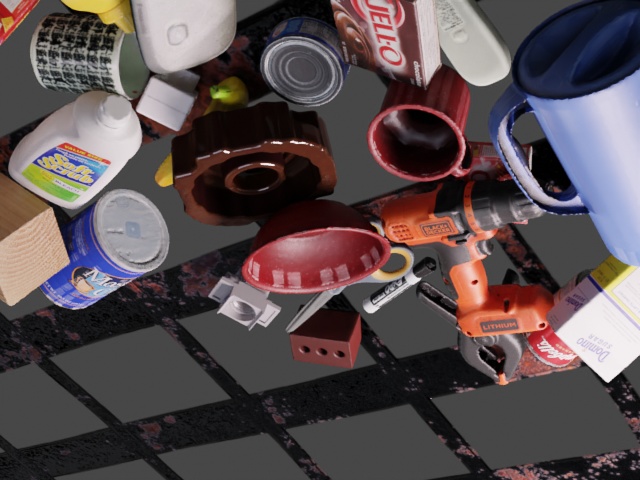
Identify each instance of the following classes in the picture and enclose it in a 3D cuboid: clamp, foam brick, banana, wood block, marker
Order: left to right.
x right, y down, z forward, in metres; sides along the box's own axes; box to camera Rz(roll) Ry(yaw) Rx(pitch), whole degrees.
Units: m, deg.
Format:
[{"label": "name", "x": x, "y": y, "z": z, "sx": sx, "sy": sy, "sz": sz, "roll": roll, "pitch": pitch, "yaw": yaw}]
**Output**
[{"label": "wood block", "x": -0.393, "y": -0.025, "z": 1.219, "sx": 0.206, "sy": 0.090, "sz": 0.091, "roll": 31, "pitch": 146, "yaw": 30}, {"label": "banana", "x": -0.118, "y": -0.118, "z": 1.111, "sx": 0.037, "sy": 0.069, "sz": 0.198, "roll": 64, "pitch": 147, "yaw": 15}, {"label": "foam brick", "x": 0.008, "y": 0.119, "z": 1.317, "sx": 0.078, "sy": 0.051, "sz": 0.053, "roll": 6, "pitch": 135, "yaw": 14}, {"label": "marker", "x": 0.093, "y": 0.052, "z": 1.241, "sx": 0.020, "sy": 0.020, "sz": 0.121, "roll": 35, "pitch": 135, "yaw": -17}, {"label": "clamp", "x": 0.199, "y": 0.099, "z": 1.239, "sx": 0.120, "sy": 0.039, "sz": 0.171, "roll": -14, "pitch": 128, "yaw": 35}]

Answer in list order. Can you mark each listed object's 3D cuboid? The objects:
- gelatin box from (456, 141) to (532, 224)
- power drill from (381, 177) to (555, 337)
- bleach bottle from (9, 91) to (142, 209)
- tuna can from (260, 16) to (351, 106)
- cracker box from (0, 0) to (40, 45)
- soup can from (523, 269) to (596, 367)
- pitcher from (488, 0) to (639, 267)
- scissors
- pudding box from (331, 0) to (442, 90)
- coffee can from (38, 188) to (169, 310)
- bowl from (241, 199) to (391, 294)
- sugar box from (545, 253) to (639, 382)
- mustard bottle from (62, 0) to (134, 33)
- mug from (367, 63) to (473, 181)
[{"label": "gelatin box", "x": 0.177, "y": -0.058, "z": 1.090, "sx": 0.073, "sy": 0.030, "sz": 0.089, "roll": 6, "pitch": 136, "yaw": 14}, {"label": "power drill", "x": 0.177, "y": 0.016, "z": 1.103, "sx": 0.185, "sy": 0.057, "sz": 0.187, "roll": -8, "pitch": 129, "yaw": 34}, {"label": "bleach bottle", "x": -0.251, "y": -0.103, "z": 1.110, "sx": 0.102, "sy": 0.068, "sz": 0.251, "roll": 31, "pitch": 156, "yaw": -16}, {"label": "tuna can", "x": -0.014, "y": -0.173, "z": 1.037, "sx": 0.086, "sy": 0.033, "sz": 0.086, "roll": 10, "pitch": 137, "yaw": 10}, {"label": "cracker box", "x": -0.369, "y": -0.195, "z": 1.045, "sx": 0.214, "sy": 0.164, "sz": 0.072, "roll": -27, "pitch": 119, "yaw": 37}, {"label": "soup can", "x": 0.280, "y": 0.086, "z": 1.174, "sx": 0.068, "sy": 0.068, "sz": 0.102, "roll": 28, "pitch": 136, "yaw": -10}, {"label": "pitcher", "x": 0.265, "y": -0.083, "z": 0.960, "sx": 0.149, "sy": 0.145, "sz": 0.242, "roll": 2, "pitch": 140, "yaw": 39}, {"label": "scissors", "x": 0.038, "y": 0.055, "z": 1.241, "sx": 0.096, "sy": 0.016, "sz": 0.202, "roll": 21, "pitch": 127, "yaw": -8}, {"label": "pudding box", "x": 0.059, "y": -0.195, "z": 0.953, "sx": 0.090, "sy": 0.039, "sz": 0.113, "roll": 24, "pitch": 156, "yaw": 25}, {"label": "coffee can", "x": -0.261, "y": 0.012, "z": 1.264, "sx": 0.141, "sy": 0.102, "sz": 0.102, "roll": -27, "pitch": 121, "yaw": 38}, {"label": "bowl", "x": -0.008, "y": 0.001, "z": 1.144, "sx": 0.162, "sy": 0.055, "sz": 0.162, "roll": -8, "pitch": 155, "yaw": -4}, {"label": "sugar box", "x": 0.324, "y": 0.053, "z": 1.084, "sx": 0.176, "sy": 0.048, "sz": 0.093, "roll": -43, "pitch": 112, "yaw": 13}, {"label": "mustard bottle", "x": -0.223, "y": -0.268, "z": 0.967, "sx": 0.058, "sy": 0.096, "sz": 0.191, "roll": -14, "pitch": 129, "yaw": 30}, {"label": "mug", "x": 0.107, "y": -0.110, "z": 1.023, "sx": 0.117, "sy": 0.081, "sz": 0.093, "roll": 39, "pitch": 134, "yaw": -21}]
